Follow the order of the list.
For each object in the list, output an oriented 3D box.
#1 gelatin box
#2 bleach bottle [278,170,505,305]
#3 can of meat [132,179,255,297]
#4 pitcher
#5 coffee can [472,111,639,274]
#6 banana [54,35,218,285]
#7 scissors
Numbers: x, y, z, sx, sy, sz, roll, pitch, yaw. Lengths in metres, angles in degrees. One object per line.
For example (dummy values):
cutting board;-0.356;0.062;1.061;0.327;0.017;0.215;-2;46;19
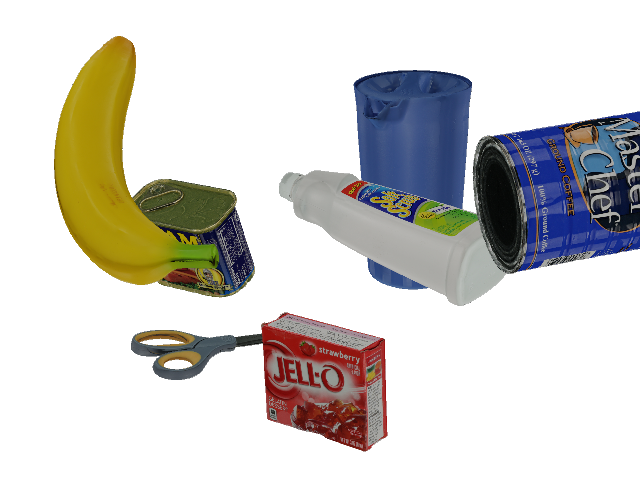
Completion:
gelatin box;0.002;0.095;0.725;0.089;0.073;0.030;12;23;36
bleach bottle;0.058;-0.017;1.051;0.251;0.068;0.102;22;29;33
can of meat;-0.114;-0.001;0.951;0.102;0.084;0.057;11;45;30
pitcher;0.114;-0.075;1.251;0.149;0.243;0.145;-5;23;-7
coffee can;0.195;-0.037;0.784;0.140;0.103;0.103;-10;1;-8
banana;-0.113;-0.040;0.589;0.069;0.198;0.037;-19;-39;-10
scissors;-0.108;0.125;1.186;0.201;0.016;0.096;3;26;-16
